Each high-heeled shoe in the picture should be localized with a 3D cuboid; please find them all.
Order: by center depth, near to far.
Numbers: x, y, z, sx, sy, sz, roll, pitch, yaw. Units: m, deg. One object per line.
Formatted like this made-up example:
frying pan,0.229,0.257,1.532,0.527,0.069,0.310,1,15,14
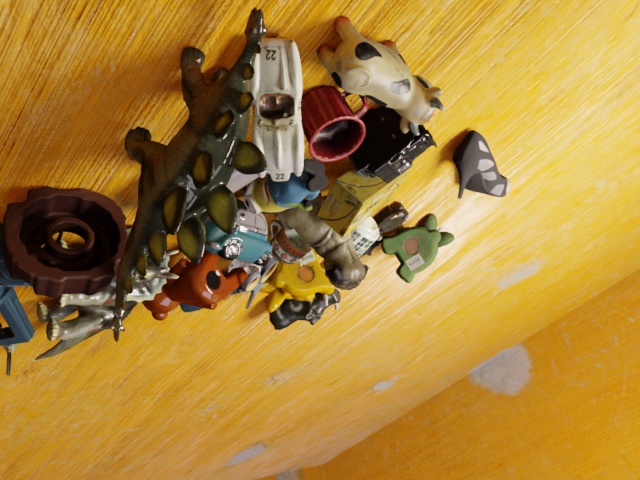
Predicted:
high-heeled shoe,0.354,-0.165,1.142,0.249,0.086,0.145,-16,122,-48

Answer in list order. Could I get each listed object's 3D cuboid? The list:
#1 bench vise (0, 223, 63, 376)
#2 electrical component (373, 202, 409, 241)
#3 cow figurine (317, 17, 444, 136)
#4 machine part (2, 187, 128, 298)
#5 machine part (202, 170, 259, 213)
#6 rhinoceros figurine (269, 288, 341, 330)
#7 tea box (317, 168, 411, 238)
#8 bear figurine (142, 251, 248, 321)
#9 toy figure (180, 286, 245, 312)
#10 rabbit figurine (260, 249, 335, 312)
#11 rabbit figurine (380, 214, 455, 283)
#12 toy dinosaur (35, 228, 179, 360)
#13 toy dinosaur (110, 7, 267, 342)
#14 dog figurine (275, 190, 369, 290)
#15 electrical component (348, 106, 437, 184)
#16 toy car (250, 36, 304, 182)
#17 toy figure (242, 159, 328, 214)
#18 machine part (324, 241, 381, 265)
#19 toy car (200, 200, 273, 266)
bench vise,-0.501,0.086,0.835,0.224,0.129,0.240,-9,129,-9
electrical component,0.152,-0.039,1.190,0.102,0.045,0.078,-37,146,21
cow figurine,0.100,-0.228,0.777,0.195,0.127,0.085,10,138,-41
machine part,-0.364,0.002,0.776,0.179,0.179,0.056,0,144,-35
machine part,-0.180,-0.092,0.845,0.243,0.079,0.079,-30,149,12
rhinoceros figurine,-0.042,0.155,1.295,0.190,0.112,0.073,-25,148,17
tea box,0.081,-0.089,0.973,0.169,0.068,0.098,-38,164,-44
bear figurine,-0.260,0.083,1.048,0.196,0.132,0.120,-15,115,37
toy figure,-0.223,0.109,1.142,0.154,0.064,0.057,-20,135,-5
rabbit figurine,-0.058,0.096,1.187,0.162,0.122,0.173,-29,175,-17
rabbit figurine,0.228,0.009,1.276,0.159,0.121,0.170,-41,172,7
toy dinosaur,-0.391,0.103,0.974,0.192,0.131,0.404,2,147,-36
toy dinosaur,-0.183,-0.078,0.703,0.105,0.199,0.471,13,120,-42
dog figurine,0.002,-0.005,0.996,0.172,0.191,0.121,11,134,-43
electrical component,0.111,-0.164,0.897,0.134,0.115,0.058,-37,145,18
toy car,-0.060,-0.177,0.749,0.074,0.056,0.201,-3,116,-3
toy figure,-0.057,-0.083,0.883,0.089,0.082,0.180,23,156,-38
machine part,0.073,0.033,1.255,0.139,0.039,0.084,-36,151,17
toy car,-0.147,-0.018,0.957,0.161,0.109,0.103,16,97,-48
